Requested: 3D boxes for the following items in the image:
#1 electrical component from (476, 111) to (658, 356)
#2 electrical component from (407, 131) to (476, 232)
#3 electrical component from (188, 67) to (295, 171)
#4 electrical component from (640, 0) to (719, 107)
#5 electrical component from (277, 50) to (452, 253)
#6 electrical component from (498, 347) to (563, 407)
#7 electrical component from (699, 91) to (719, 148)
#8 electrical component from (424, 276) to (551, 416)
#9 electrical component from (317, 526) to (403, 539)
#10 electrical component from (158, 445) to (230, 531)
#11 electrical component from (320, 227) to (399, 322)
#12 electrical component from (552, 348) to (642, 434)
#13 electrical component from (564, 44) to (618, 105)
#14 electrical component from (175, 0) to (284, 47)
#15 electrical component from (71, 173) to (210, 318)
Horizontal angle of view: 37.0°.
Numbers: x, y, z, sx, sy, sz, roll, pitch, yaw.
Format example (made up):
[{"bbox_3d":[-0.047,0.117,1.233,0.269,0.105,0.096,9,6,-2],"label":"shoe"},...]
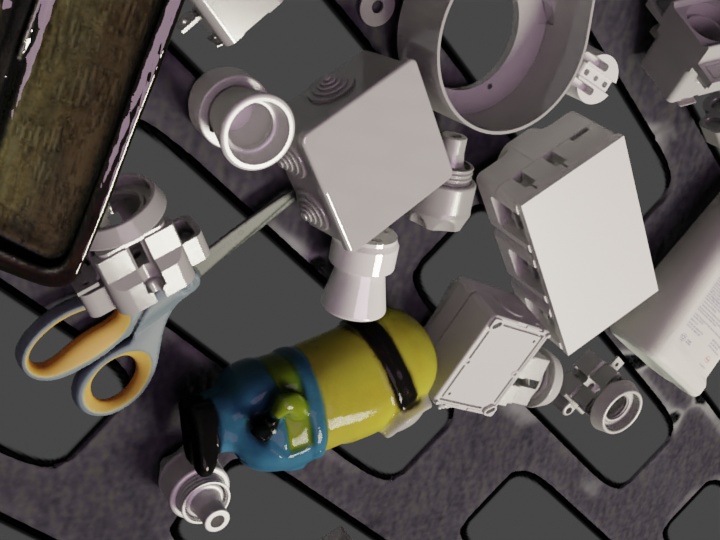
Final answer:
[{"bbox_3d":[0.150,-0.027,0.776,0.089,0.062,0.150,-34,130,-11],"label":"electrical component"},{"bbox_3d":[0.056,-0.059,0.710,0.043,0.043,0.062,-4,118,-31],"label":"electrical component"},{"bbox_3d":[-0.068,-0.087,0.606,0.045,0.055,0.045,-16,124,-24],"label":"electrical component"},{"bbox_3d":[0.266,-0.162,0.763,0.121,0.078,0.063,-17,154,-24],"label":"electrical component"},{"bbox_3d":[-0.001,-0.074,0.653,0.100,0.048,0.099,-38,129,-19],"label":"electrical component"},{"bbox_3d":[0.123,0.080,0.835,0.055,0.048,0.066,16,108,-30],"label":"electrical component"},{"bbox_3d":[0.303,-0.113,0.826,0.078,0.058,0.057,-41,128,-5],"label":"electrical component"},{"bbox_3d":[0.079,0.059,0.788,0.062,0.061,0.096,17,115,-38],"label":"electrical component"},{"bbox_3d":[0.006,0.241,0.855,0.076,0.047,0.083,-29,129,-15],"label":"electrical component"},{"bbox_3d":[-0.107,0.148,0.717,0.043,0.062,0.043,-16,124,-24],"label":"electrical component"},{"bbox_3d":[0.000,0.000,0.708,0.045,0.045,0.055,-4,119,-31],"label":"electrical component"},{"bbox_3d":[0.199,0.103,0.890,0.066,0.055,0.048,-47,131,0],"label":"electrical component"},{"bbox_3d":[0.144,-0.134,0.719,0.040,0.046,0.040,-16,124,-24],"label":"electrical component"},{"bbox_3d":[-0.077,-0.157,0.568,0.081,0.042,0.063,-42,134,-4],"label":"electrical component"},{"bbox_3d":[-0.131,-0.017,0.607,0.078,0.058,0.057,-30,132,-15],"label":"electrical component"}]
